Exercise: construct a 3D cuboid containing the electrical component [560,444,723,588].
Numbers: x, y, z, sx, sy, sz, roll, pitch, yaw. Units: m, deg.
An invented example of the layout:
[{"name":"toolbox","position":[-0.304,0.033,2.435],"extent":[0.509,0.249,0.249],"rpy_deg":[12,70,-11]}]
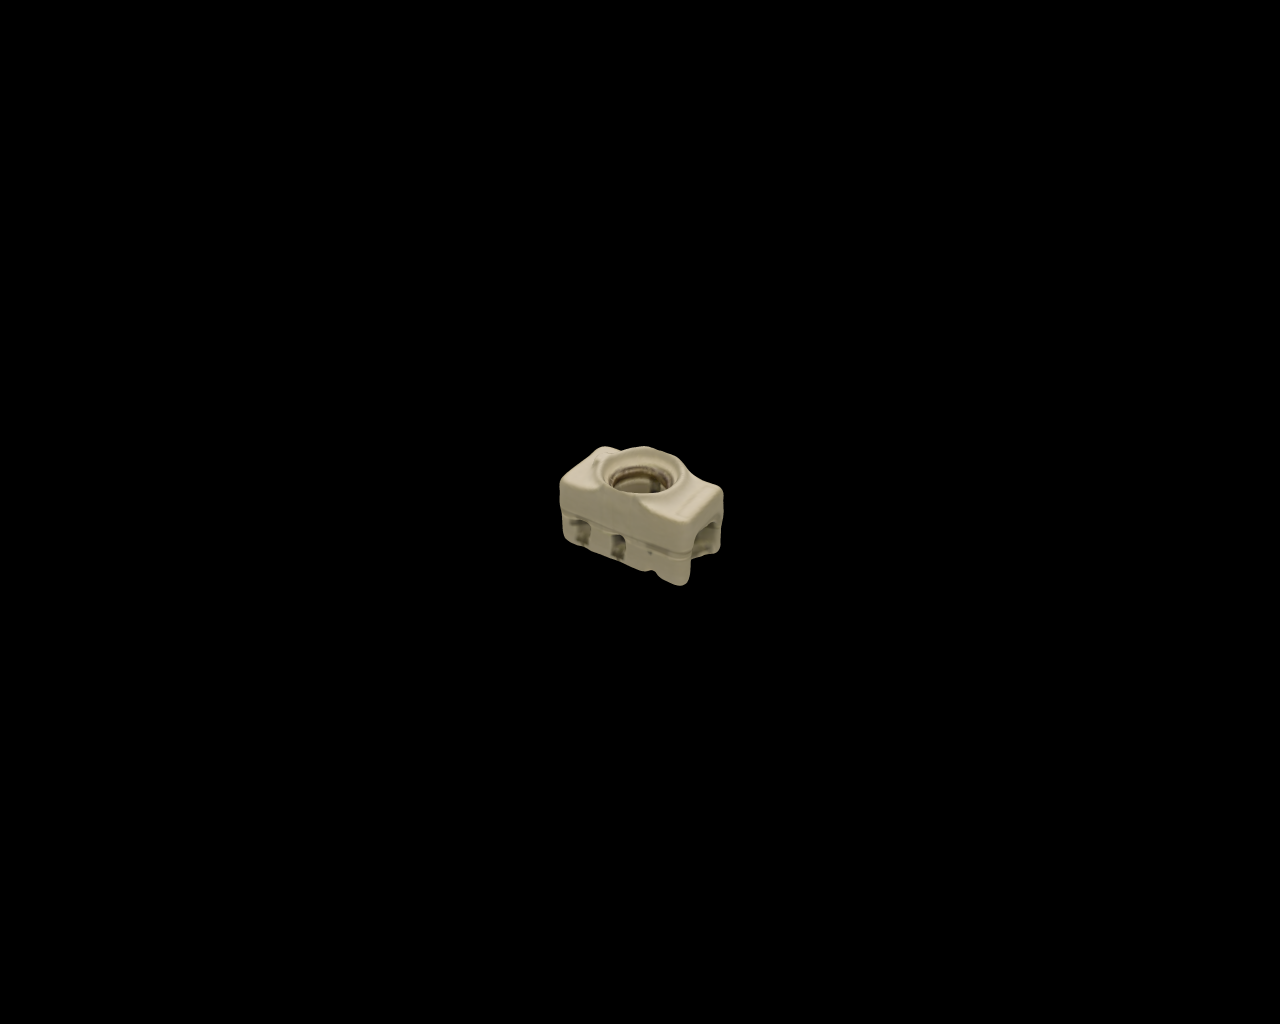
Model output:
[{"name":"electrical component","position":[0.001,-0.003,0.650],"extent":[0.089,0.055,0.050],"rpy_deg":[21,41,26]}]
